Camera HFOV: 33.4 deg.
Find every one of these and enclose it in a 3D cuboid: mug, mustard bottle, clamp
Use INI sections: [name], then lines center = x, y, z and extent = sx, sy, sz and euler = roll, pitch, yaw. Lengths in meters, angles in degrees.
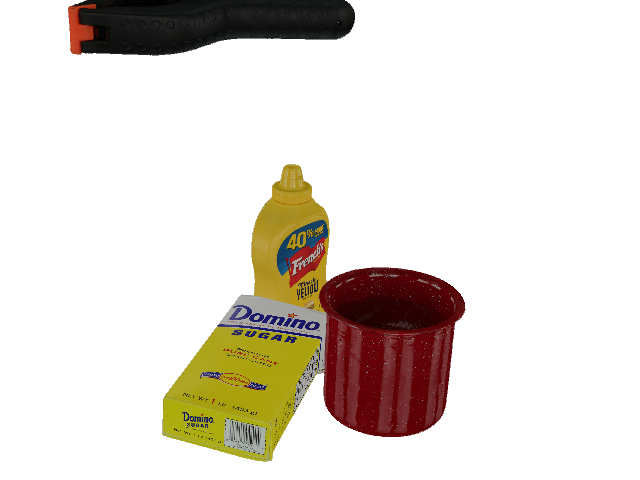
[mug]
center = 0.048, 0.069, 0.704
extent = 0.093, 0.081, 0.117
euler = 10, 25, 17
[mustard bottle]
center = -0.030, 0.013, 1.113
extent = 0.058, 0.192, 0.096
euler = 21, 30, 39
[clamp]
center = -0.078, -0.144, 0.666
extent = 0.171, 0.039, 0.120
euler = -8, 22, -25

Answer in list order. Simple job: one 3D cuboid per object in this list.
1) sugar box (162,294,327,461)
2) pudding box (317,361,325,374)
[sugar box]
center = -0.057, 0.110, 0.905
extent = 0.093, 0.048, 0.176
euler = 13, 31, 12
[pudding box]
center = -0.056, 0.155, 1.424
extent = 0.113, 0.039, 0.090
euler = -14, 23, -30
